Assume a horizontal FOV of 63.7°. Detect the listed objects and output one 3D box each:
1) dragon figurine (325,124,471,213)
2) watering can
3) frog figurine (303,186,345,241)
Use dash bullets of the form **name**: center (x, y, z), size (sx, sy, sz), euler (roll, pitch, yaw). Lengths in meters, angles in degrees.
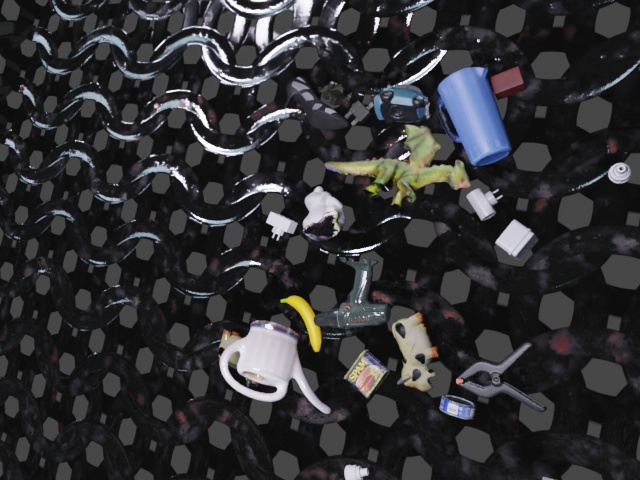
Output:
- **dragon figurine**: center (0.230, -0.224, 1.469), size (0.414, 0.120, 0.245), euler (30, 78, 25)
- **watering can**: center (-0.113, 0.363, 1.494), size (0.347, 0.102, 0.229), euler (21, 58, -10)
- **frog figurine**: center (0.005, -0.078, 1.552), size (0.135, 0.121, 0.163), euler (-48, 29, 21)
